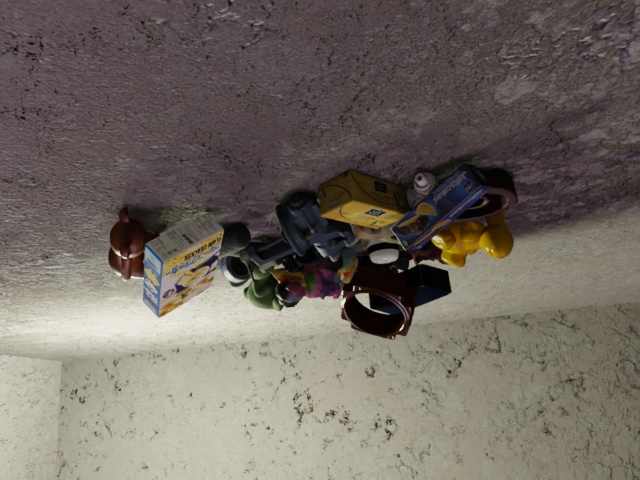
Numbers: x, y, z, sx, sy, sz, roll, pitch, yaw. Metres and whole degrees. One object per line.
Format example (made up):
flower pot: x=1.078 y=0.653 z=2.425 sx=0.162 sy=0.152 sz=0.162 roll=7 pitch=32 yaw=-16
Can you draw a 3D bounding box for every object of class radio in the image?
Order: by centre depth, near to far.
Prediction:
radio: x=0.256 y=0.147 z=1.573 sx=0.131 sy=0.073 sz=0.229 roll=18 pitch=145 yaw=-36

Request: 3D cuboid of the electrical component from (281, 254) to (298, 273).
electrical component: x=-0.090 y=0.070 z=1.516 sx=0.045 sy=0.078 sz=0.102 roll=-27 pitch=163 yaw=3

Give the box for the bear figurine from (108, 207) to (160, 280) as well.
bear figurine: x=-0.391 y=0.011 z=1.158 sx=0.132 sy=0.120 sz=0.196 roll=1 pitch=157 yaw=-29

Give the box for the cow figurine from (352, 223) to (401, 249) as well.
cow figurine: x=0.162 y=-0.028 z=1.247 sx=0.195 sy=0.085 sz=0.127 roll=10 pitch=151 yaw=-42

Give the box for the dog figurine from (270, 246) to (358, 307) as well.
dog figurine: x=-0.022 y=0.087 z=1.390 sx=0.219 sy=0.109 sz=0.191 roll=6 pitch=120 yaw=-51

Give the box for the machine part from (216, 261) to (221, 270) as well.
machine part: x=-0.318 y=0.070 z=1.496 sx=0.139 sy=0.039 sz=0.084 roll=-8 pitch=157 yaw=15

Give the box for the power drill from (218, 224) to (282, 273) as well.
power drill: x=-0.212 y=0.028 z=1.340 sx=0.207 sy=0.086 sz=0.232 roll=18 pitch=150 yaw=-36

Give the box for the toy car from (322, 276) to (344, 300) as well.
toy car: x=0.039 y=0.115 z=1.587 sx=0.103 sy=0.109 sz=0.161 roll=35 pitch=143 yaw=-11

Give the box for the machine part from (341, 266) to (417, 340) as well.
machine part: x=0.162 y=0.179 z=1.498 sx=0.202 sy=0.087 sz=0.200 roll=15 pitch=136 yaw=14

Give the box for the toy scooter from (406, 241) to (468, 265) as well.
toy scooter: x=0.314 y=0.035 z=1.504 sx=0.184 sy=0.075 sz=0.135 roll=4 pitch=161 yaw=-17

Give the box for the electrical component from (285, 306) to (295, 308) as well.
electrical component: x=-0.107 y=0.150 z=1.678 sx=0.075 sy=0.119 sz=0.047 roll=-8 pitch=163 yaw=16

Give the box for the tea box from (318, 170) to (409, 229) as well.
tea box: x=0.090 y=-0.077 z=1.083 sx=0.169 sy=0.068 sz=0.098 roll=11 pitch=157 yaw=-39

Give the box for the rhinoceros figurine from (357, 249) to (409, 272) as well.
rhinoceros figurine: x=0.173 y=0.076 z=1.541 sx=0.190 sy=0.112 sz=0.073 roll=-7 pitch=124 yaw=51

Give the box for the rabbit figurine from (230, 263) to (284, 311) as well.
rabbit figurine: x=-0.169 y=0.101 z=1.537 sx=0.159 sy=0.121 sz=0.170 roll=8 pitch=132 yaw=10

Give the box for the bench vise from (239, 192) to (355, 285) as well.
bench vise: x=-0.056 y=-0.001 z=1.167 sx=0.241 sy=0.129 sz=0.223 roll=-26 pitch=151 yaw=8

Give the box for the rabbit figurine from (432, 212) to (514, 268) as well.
rabbit figurine: x=0.370 y=-0.005 z=1.230 sx=0.173 sy=0.162 sz=0.121 roll=16 pitch=143 yaw=52

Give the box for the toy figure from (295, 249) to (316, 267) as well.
toy figure: x=-0.032 y=0.063 z=1.528 sx=0.064 sy=0.058 sz=0.154 roll=31 pitch=174 yaw=18

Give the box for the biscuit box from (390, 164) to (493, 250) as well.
biscuit box: x=0.234 y=-0.061 z=1.044 sx=0.063 sy=0.059 sz=0.202 roll=-1 pitch=143 yaw=-51

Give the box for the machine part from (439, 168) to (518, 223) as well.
machine part: x=0.322 y=-0.092 z=1.126 sx=0.179 sy=0.056 sz=0.179 roll=-5 pitch=162 yaw=-2
